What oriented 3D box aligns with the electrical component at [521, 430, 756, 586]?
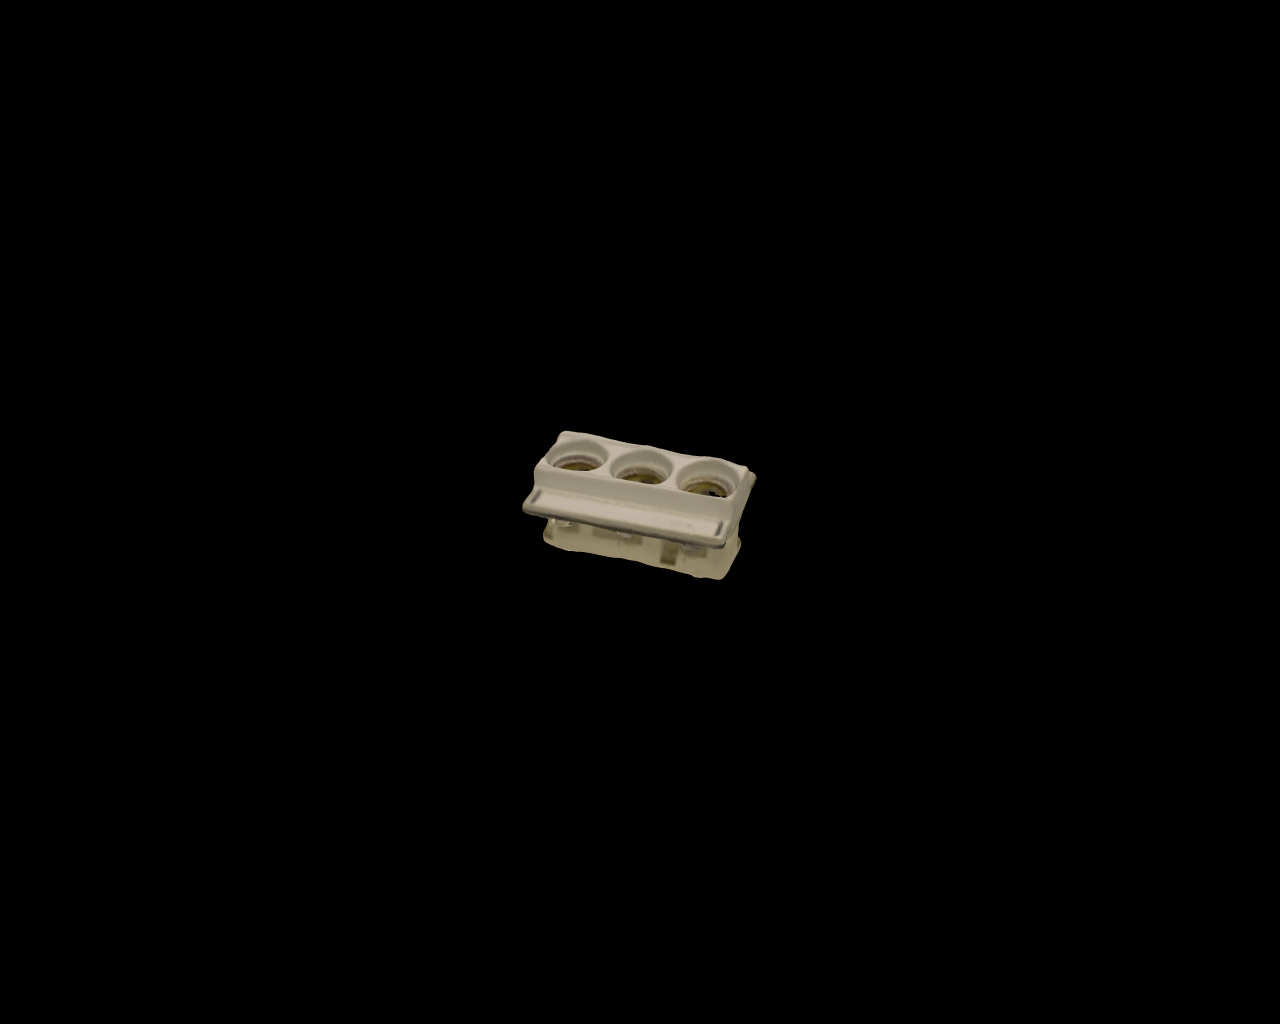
[{"bbox_3d":[0.001,-0.003,0.650,0.121,0.063,0.079,11,36,16],"label":"electrical component"}]
